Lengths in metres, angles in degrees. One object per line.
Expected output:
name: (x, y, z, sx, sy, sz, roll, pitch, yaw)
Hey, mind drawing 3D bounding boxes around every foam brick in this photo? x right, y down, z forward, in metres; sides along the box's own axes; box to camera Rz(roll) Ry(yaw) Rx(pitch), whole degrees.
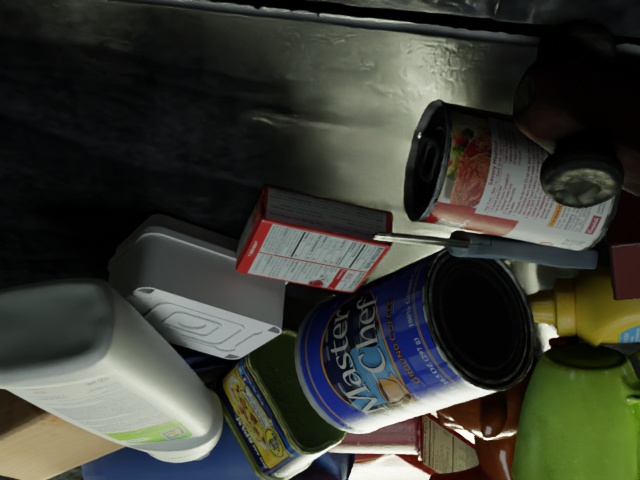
foam brick: (0.201, -0.003, 0.651, 0.051, 0.053, 0.078, -5, 150, 16)

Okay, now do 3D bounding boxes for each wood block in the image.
wood block: (-0.230, 0.140, 0.926, 0.090, 0.090, 0.207, 24, 145, -32)

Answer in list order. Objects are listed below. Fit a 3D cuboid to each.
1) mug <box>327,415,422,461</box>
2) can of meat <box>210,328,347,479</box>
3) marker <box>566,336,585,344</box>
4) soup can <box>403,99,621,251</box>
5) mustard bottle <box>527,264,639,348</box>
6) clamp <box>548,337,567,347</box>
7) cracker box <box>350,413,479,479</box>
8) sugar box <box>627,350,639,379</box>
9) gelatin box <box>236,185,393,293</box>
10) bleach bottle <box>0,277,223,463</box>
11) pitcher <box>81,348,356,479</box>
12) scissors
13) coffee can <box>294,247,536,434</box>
mug: (0.044, 0.132, 0.885, 0.081, 0.093, 0.117, -1, -176, 6)
can of meat: (-0.031, 0.126, 0.816, 0.057, 0.102, 0.084, -24, 167, -30)
marker: (0.189, 0.101, 0.799, 0.020, 0.020, 0.121, 5, 110, -3)
soup can: (0.105, -0.035, 0.590, 0.102, 0.068, 0.069, 10, 151, -12)
mustard bottle: (0.237, 0.044, 0.722, 0.192, 0.058, 0.096, -3, 169, 13)
clamp: (0.229, 0.152, 0.865, 0.039, 0.171, 0.120, -14, -176, 23)
cracker box: (0.053, 0.225, 1.061, 0.164, 0.072, 0.213, -16, 145, 30)
sugar box: (0.303, 0.103, 0.799, 0.176, 0.048, 0.093, -5, 160, -18)
gelatin box: (-0.005, 0.001, 0.707, 0.089, 0.030, 0.073, 11, 149, -13)
bleach bottle: (-0.140, 0.110, 0.765, 0.103, 0.068, 0.250, -9, 150, 12)
pitcher: (-0.103, 0.180, 0.961, 0.243, 0.149, 0.144, -14, 161, 34)
scissors: (0.105, 0.005, 0.618, 0.096, 0.016, 0.201, 7, -179, 21)
coffee can: (0.064, 0.071, 0.747, 0.102, 0.103, 0.141, 23, 147, -31)
